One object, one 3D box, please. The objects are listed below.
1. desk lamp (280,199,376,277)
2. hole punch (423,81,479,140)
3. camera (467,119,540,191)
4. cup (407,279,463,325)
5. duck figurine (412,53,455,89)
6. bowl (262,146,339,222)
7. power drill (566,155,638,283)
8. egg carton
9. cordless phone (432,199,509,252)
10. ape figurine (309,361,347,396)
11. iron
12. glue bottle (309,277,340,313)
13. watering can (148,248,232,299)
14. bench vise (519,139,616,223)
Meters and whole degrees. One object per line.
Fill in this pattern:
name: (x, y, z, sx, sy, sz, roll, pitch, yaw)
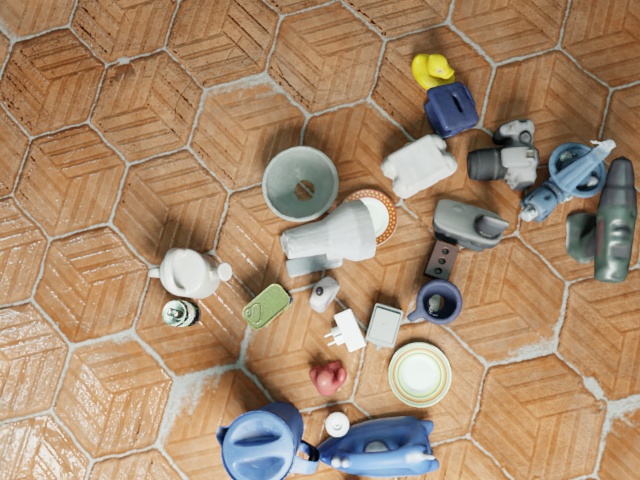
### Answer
desk lamp: (0.011, 0.004, 1.161, 0.203, 0.213, 0.118, -15, 81, 3)
hole punch: (0.286, -0.288, 1.239, 0.101, 0.091, 0.108, -24, 80, 2)
camera: (0.383, -0.180, 1.209, 0.136, 0.101, 0.143, -3, 82, 5)
cup: (0.231, 0.136, 1.182, 0.118, 0.095, 0.091, -31, 80, 1)
duck figurine: (0.250, -0.380, 1.258, 0.104, 0.086, 0.077, 37, 87, 9)
bowl: (-0.039, -0.116, 1.253, 0.167, 0.075, 0.167, -1, 82, 5)
power drill: (0.550, -0.028, 1.118, 0.075, 0.208, 0.230, 2, 82, 6)
egg carton: (0.213, -0.161, 1.239, 0.150, 0.069, 0.107, -29, 80, 1)
cordless phone: (0.305, -0.041, 1.154, 0.147, 0.185, 0.094, 15, 84, 8)
ape figurine: (0.014, 0.286, 1.183, 0.077, 0.092, 0.076, 18, 84, 8)
iron: (0.105, 0.425, 1.130, 0.258, 0.141, 0.119, -8, 81, 4)
glue bottle: (0.005, 0.109, 1.167, 0.037, 0.173, 0.078, 30, 86, 9)
watering can: (-0.272, 0.065, 1.189, 0.173, 0.194, 0.101, -23, 80, 2)
bench vise: (0.496, -0.112, 1.129, 0.121, 0.220, 0.207, 30, 86, 9)
